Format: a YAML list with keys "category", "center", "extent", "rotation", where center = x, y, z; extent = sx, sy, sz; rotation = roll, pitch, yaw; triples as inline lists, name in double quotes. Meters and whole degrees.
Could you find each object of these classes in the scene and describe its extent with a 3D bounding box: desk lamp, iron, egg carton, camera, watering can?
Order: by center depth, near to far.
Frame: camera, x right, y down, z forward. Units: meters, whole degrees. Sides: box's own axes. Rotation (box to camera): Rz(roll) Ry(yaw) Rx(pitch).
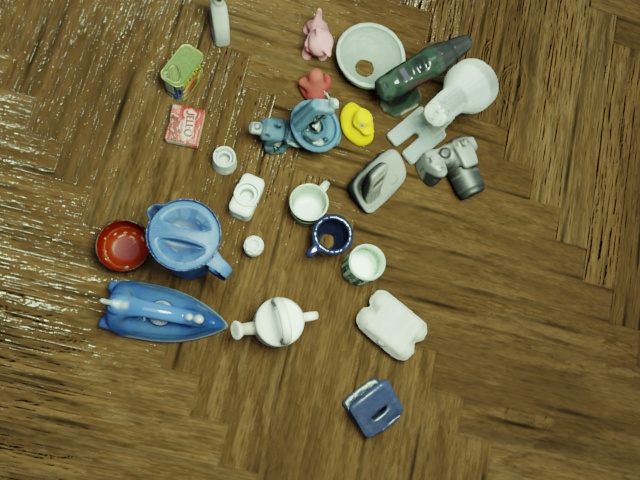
- category: "iron"
  center: [-0.314, 0.148, 1.158]
  extent: [0.258, 0.141, 0.119]
  rotation: [11, 78, -7]
- category: "watering can"
  center: [-0.090, 0.171, 1.164]
  extent: [0.173, 0.194, 0.101]
  rotation: [-32, 86, -13]
- category: "egg carton"
  center: [0.158, 0.189, 1.266]
  extent: [0.150, 0.069, 0.107]
  rotation: [38, 76, -1]
- category: "desk lamp"
  center: [0.281, -0.292, 1.303]
  extent: [0.203, 0.213, 0.118]
  rotation: [-41, 88, -14]
- category: "camera"
  center: [0.321, -0.163, 1.344]
  extent: [0.143, 0.100, 0.137]
  rotation: [-23, 84, -13]

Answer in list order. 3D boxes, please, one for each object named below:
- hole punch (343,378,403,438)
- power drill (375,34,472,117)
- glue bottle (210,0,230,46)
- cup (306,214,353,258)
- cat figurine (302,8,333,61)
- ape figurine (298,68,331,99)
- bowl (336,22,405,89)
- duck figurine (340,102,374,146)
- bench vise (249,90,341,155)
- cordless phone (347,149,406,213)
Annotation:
- category: "hole punch"
  center: [0.119, 0.357, 1.217]
  extent: [0.109, 0.091, 0.101]
  rotation: [-35, 87, -14]
- category: "power drill"
  center: [0.219, -0.369, 1.310]
  extent: [0.230, 0.208, 0.075]
  rotation: [-30, 85, -13]
- category: "glue bottle"
  center: [-0.226, -0.508, 1.280]
  extent: [0.037, 0.173, 0.078]
  rotation: [-15, 82, -11]
- category: "cup"
  center: [0.012, 0.005, 1.264]
  extent: [0.118, 0.095, 0.091]
  rotation: [-41, 88, -14]
- category: "cat figurine"
  center: [-0.003, -0.477, 1.340]
  extent: [0.067, 0.117, 0.128]
  rotation: [2, 79, -9]
- category: "ape figurine"
  center: [-0.011, -0.367, 1.331]
  extent: [0.078, 0.092, 0.076]
  rotation: [7, 78, -8]
- category: "bowl"
  center: [0.116, -0.428, 1.373]
  extent: [0.167, 0.074, 0.167]
  rotation: [2, 79, -9]
- category: "duck figurine"
  center: [0.093, -0.280, 1.335]
  extent: [0.077, 0.086, 0.104]
  rotation: [-26, 84, -13]
- category: "bench vise"
  center: [-0.041, -0.242, 1.237]
  extent: [0.207, 0.219, 0.121]
  rotation: [-21, 83, -12]
- category: "cordless phone"
  center: [0.140, -0.146, 1.267]
  extent: [0.094, 0.185, 0.148]
  rotation: [43, 76, 1]
